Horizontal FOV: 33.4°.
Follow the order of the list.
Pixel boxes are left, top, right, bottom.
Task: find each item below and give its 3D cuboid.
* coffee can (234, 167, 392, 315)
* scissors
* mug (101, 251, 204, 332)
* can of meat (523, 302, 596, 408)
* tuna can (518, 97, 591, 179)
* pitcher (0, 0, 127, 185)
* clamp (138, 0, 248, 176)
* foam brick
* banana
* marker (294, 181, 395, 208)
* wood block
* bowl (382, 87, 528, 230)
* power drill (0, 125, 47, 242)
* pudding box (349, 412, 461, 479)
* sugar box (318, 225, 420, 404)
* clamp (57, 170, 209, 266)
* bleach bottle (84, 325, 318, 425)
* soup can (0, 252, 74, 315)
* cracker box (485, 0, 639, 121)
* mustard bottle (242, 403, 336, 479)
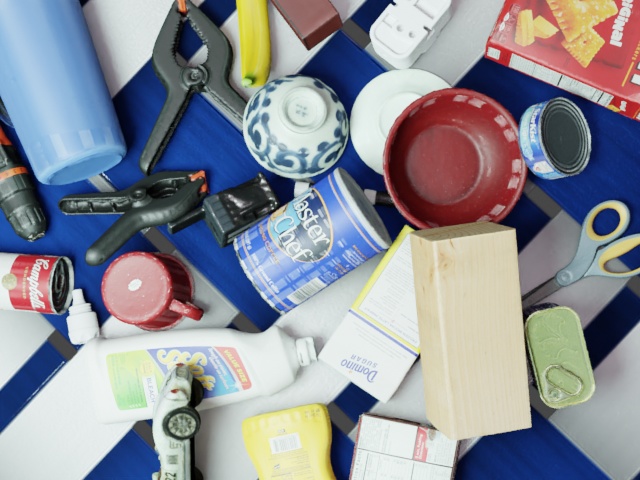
[{"bbox_3d":[-0.008,0.001,1.159,0.140,0.102,0.103,-34,81,11],"label":"coffee can"},{"bbox_3d":[0.269,0.020,1.170,0.202,0.016,0.096,-17,81,6],"label":"scissors"},{"bbox_3d":[-0.185,0.061,1.197,0.117,0.081,0.093,28,88,10],"label":"mug"},{"bbox_3d":[0.246,0.118,1.122,0.057,0.084,0.102,-14,91,4],"label":"can of meat"},{"bbox_3d":[0.253,-0.109,1.153,0.034,0.085,0.086,-11,80,51],"label":"tuna can"},{"bbox_3d":[-0.319,-0.187,1.228,0.145,0.149,0.243,-21,85,-10],"label":"pitcher"},{"bbox_3d":[-0.151,-0.178,1.235,0.164,0.036,0.210,-18,81,-5],"label":"clamp"},{"bbox_3d":[-0.018,-0.266,1.223,0.051,0.053,0.078,-36,82,3],"label":"foam brick"},{"bbox_3d":[-0.076,-0.254,1.222,0.037,0.069,0.198,-4,74,-3],"label":"banana"},{"bbox_3d":[0.032,-0.051,1.209,0.121,0.020,0.020,6,85,9],"label":"marker"},{"bbox_3d":[0.155,0.091,1.109,0.090,0.090,0.206,-8,98,-10],"label":"wood block"},{"bbox_3d":[0.142,-0.083,1.167,0.162,0.055,0.162,0,92,-8],"label":"bowl"},{"bbox_3d":[-0.431,-0.047,1.258,0.187,0.057,0.184,-29,80,2],"label":"power drill"},{"bbox_3d":[0.092,0.243,1.161,0.113,0.039,0.090,10,85,10],"label":"pudding box"},{"bbox_3d":[0.084,0.082,1.176,0.093,0.048,0.176,34,93,8],"label":"sugar box"},{"bbox_3d":[-0.204,-0.030,1.201,0.171,0.039,0.120,-18,49,-7],"label":"clamp"},{"bbox_3d":[-0.129,0.137,1.190,0.251,0.068,0.102,-11,90,5],"label":"bleach bottle"},{"bbox_3d":[-0.343,0.049,1.228,0.102,0.068,0.068,4,85,9],"label":"soup can"},{"bbox_3d":[0.310,-0.240,1.163,0.214,0.072,0.164,25,88,9],"label":"cracker box"},{"bbox_3d":[-0.021,0.279,1.162,0.096,0.058,0.191,-13,82,7],"label":"mustard bottle"}]
